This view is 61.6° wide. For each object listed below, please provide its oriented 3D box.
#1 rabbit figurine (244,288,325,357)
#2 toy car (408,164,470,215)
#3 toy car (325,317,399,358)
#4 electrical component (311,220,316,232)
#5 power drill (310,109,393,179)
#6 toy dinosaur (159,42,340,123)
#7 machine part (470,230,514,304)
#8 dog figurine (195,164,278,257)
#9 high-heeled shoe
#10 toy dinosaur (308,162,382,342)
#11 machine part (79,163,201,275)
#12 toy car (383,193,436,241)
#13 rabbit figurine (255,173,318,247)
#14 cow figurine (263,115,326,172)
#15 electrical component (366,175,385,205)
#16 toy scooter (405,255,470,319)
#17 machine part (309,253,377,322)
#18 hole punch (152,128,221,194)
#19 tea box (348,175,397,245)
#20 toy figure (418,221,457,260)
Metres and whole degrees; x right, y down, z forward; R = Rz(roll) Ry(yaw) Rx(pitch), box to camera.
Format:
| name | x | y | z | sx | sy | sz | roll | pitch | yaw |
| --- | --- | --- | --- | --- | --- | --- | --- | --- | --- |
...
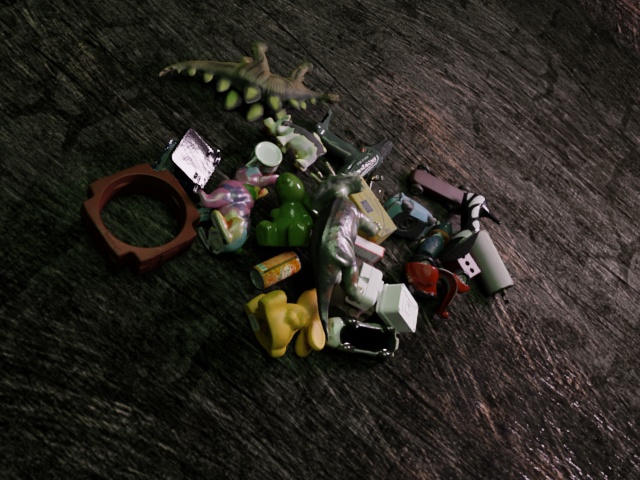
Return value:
| name | x | y | z | sx | sy | sz | roll | pitch | yaw |
| --- | --- | --- | --- | --- | --- | --- | --- | --- | --- |
| rabbit figurine | -0.048 | 0.165 | 1.137 | 0.173 | 0.122 | 0.162 | -23 | 80 | -38 |
| toy car | 0.345 | -0.140 | 1.541 | 0.202 | 0.053 | 0.089 | 25 | 61 | -8 |
| toy car | 0.097 | 0.218 | 1.199 | 0.201 | 0.056 | 0.073 | 16 | 78 | -34 |
| electrical component | -0.003 | -0.004 | 1.311 | 0.063 | 0.021 | 0.094 | -18 | 72 | -33 |
| power drill | 0.075 | -0.256 | 1.462 | 0.207 | 0.086 | 0.232 | 43 | 56 | -9 |
| toy dinosaur | -0.170 | -0.411 | 1.405 | 0.471 | 0.105 | 0.198 | 11 | 63 | -16 |
| machine part | 0.458 | 0.063 | 1.471 | 0.079 | 0.079 | 0.243 | -12 | 70 | -31 |
| dog figurine | -0.176 | -0.077 | 1.215 | 0.219 | 0.108 | 0.191 | -27 | 77 | -37 |
| high-heeled shoe | 0.369 | -0.043 | 1.435 | 0.249 | 0.086 | 0.145 | -29 | 53 | -24 |
| toy dinosaur | 0.031 | -0.003 | 1.153 | 0.192 | 0.131 | 0.405 | 50 | 36 | -35 |
| machine part | -0.369 | -0.043 | 1.111 | 0.201 | 0.087 | 0.201 | -31 | 82 | -35 |
| toy car | 0.222 | -0.071 | 1.414 | 0.161 | 0.109 | 0.103 | 16 | 40 | -29 |
| rabbit figurine | -0.058 | -0.068 | 1.234 | 0.159 | 0.121 | 0.170 | 2 | 89 | -61 |
| cow figurine | -0.065 | -0.263 | 1.374 | 0.098 | 0.068 | 0.167 | -41 | 86 | -9 |
| electrical component | 0.141 | -0.122 | 1.414 | 0.078 | 0.045 | 0.102 | 35 | 63 | -35 |
| toy scooter | 0.292 | 0.122 | 1.358 | 0.184 | 0.075 | 0.135 | 20 | 72 | -11 |
| machine part | 0.064 | 0.109 | 1.262 | 0.179 | 0.056 | 0.179 | 12 | 58 | -20 |
| hole punch | -0.306 | -0.175 | 1.227 | 0.115 | 0.092 | 0.142 | 47 | 44 | -33 |
| tea box | 0.104 | -0.065 | 1.352 | 0.068 | 0.098 | 0.169 | -26 | 75 | -36 |
| toy figure | 0.312 | 0.003 | 1.445 | 0.064 | 0.058 | 0.154 | 50 | 48 | -4 |
